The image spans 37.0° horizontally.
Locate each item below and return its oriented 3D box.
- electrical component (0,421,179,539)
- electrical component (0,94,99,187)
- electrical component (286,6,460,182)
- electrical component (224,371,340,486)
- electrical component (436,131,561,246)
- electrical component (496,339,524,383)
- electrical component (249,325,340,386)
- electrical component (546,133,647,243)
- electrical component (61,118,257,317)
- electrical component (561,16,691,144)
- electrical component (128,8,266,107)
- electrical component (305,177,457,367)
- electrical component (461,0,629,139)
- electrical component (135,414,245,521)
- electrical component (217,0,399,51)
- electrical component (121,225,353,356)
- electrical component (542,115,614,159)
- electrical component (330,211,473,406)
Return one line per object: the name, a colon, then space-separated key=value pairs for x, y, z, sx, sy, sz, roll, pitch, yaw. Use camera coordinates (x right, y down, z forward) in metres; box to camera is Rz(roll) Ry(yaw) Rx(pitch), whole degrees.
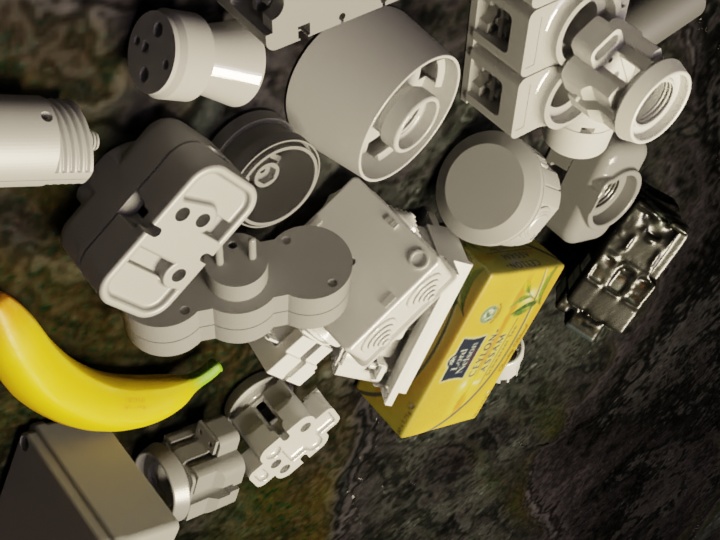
electrical component: x=-0.178 y=0.166 z=0.683 sx=0.056 sy=0.109 sz=0.108 roll=-7 pitch=132 yaw=-47
electrical component: x=-0.161 y=-0.061 z=0.507 sx=0.081 sy=0.043 sz=0.043 roll=-7 pitch=132 yaw=-44
electrical component: x=0.011 y=-0.104 z=0.649 sx=0.099 sy=0.064 sz=0.099 roll=-42 pitch=159 yaw=-21
electrical component: x=-0.063 y=0.111 z=0.793 sx=0.078 sy=0.057 sz=0.058 roll=-40 pitch=147 yaw=-7
electrical component: x=0.099 y=-0.056 z=0.763 sx=0.080 sy=0.080 sz=0.051 roll=-55 pitch=152 yaw=16
electrical component: x=0.130 y=0.079 z=0.985 sx=0.040 sy=0.040 sz=0.046 roll=-36 pitch=153 yaw=-13
electrical component: x=-0.042 y=0.046 z=0.755 sx=0.055 sy=0.048 sz=0.066 roll=-42 pitch=148 yaw=10
electrical component: x=0.182 y=-0.071 z=0.853 sx=0.054 sy=0.059 sz=0.095 roll=-12 pitch=135 yaw=-40
electrical component: x=-0.111 y=-0.031 z=0.580 sx=0.095 sy=0.059 sz=0.054 roll=-48 pitch=147 yaw=6
electrical component: x=0.168 y=-0.115 z=0.673 sx=0.058 sy=0.057 sz=0.078 roll=-44 pitch=147 yaw=-1
electrical component: x=-0.082 y=-0.106 z=0.540 sx=0.055 sy=0.045 sz=0.045 roll=-3 pitch=129 yaw=-46
electrical component: x=0.000 y=0.000 z=0.701 sx=0.100 sy=0.099 sz=0.048 roll=-45 pitch=160 yaw=1
electrical component: x=0.123 y=-0.167 z=0.680 sx=0.089 sy=0.061 sz=0.150 roll=-28 pitch=144 yaw=-24
electrical component: x=-0.123 y=0.145 z=0.766 sx=0.057 sy=0.058 sz=0.078 roll=-16 pitch=138 yaw=-41
electrical component: x=-0.025 y=-0.157 z=0.535 sx=0.089 sy=0.055 sz=0.050 roll=-28 pitch=144 yaw=-24
electrical component: x=-0.072 y=0.004 z=0.627 sx=0.138 sy=0.052 sz=0.073 roll=-10 pitch=150 yaw=-11
electrical component: x=0.163 y=-0.115 z=0.790 sx=0.055 sy=0.055 sz=0.047 roll=-27 pitch=147 yaw=-25
electrical component: x=0.024 y=0.025 z=0.779 sx=0.063 sy=0.078 sz=0.121 roll=13 pitch=122 yaw=-19
